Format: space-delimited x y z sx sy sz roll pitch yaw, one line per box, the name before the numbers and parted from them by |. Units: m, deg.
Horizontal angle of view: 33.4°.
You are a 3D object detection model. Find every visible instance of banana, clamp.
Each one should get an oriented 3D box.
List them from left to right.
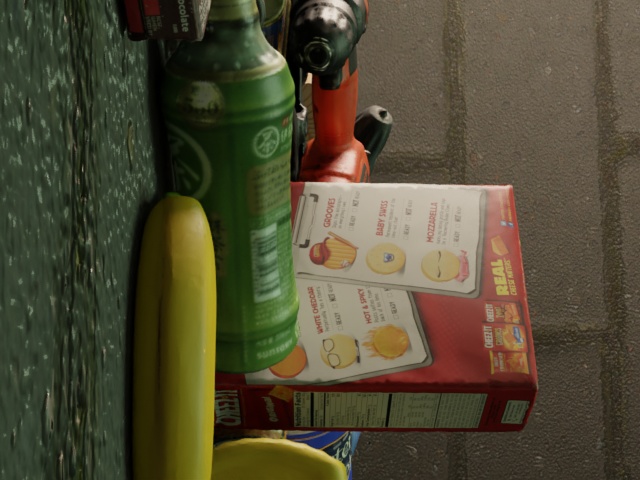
banana | -0.066 0.059 0.497 0.069 0.037 0.198 83 7 -72
clamp | -0.028 -0.106 0.882 0.210 0.036 0.164 86 8 -45

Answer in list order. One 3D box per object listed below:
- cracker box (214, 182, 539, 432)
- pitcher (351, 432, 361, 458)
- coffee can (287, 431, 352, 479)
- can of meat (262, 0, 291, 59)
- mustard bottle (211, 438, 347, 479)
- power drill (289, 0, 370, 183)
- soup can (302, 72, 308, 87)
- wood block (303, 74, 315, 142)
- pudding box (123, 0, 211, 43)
cracker box | 0.026 0.043 0.709 0.072 0.213 0.164 89 1 -53
pitcher | -0.009 0.188 1.158 0.149 0.145 0.242 50 8 -3
coffee can | -0.022 0.184 0.950 0.103 0.103 0.140 -89 178 -56
can of meat | -0.048 -0.161 0.724 0.084 0.057 0.102 100 -6 -64
mustard bottle | -0.030 0.168 0.698 0.191 0.096 0.058 86 3 -73
power drill | 0.008 -0.103 0.765 0.184 0.057 0.188 -76 170 -57
soup can | -0.037 -0.193 1.021 0.102 0.068 0.068 -77 169 -46
wood block | -0.031 -0.172 1.139 0.206 0.090 0.091 -89 179 -56
pudding box | -0.068 -0.157 0.483 0.113 0.039 0.090 -89 178 -47
